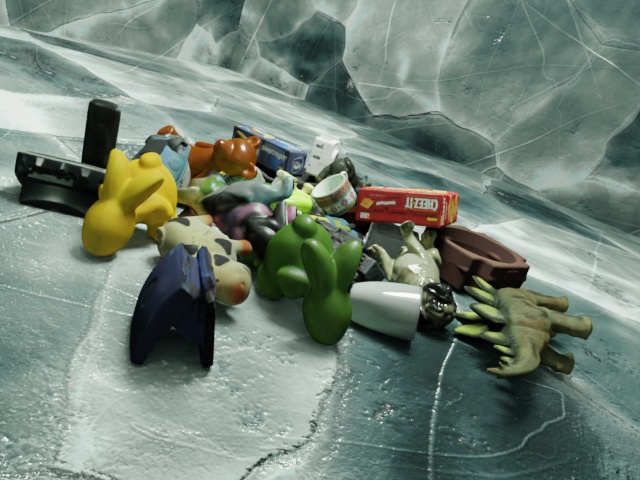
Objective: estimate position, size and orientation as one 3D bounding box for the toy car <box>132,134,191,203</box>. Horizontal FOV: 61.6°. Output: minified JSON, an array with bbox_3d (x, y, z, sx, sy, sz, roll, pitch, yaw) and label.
[{"bbox_3d":[-0.291,-0.113,0.970,0.109,0.102,0.161,11,57,33],"label":"toy car"}]

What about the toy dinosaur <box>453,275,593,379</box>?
[{"bbox_3d":[0.323,0.142,0.879,0.199,0.105,0.471,15,10,11],"label":"toy dinosaur"}]

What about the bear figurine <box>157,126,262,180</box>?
[{"bbox_3d":[-0.225,-0.169,1.086,0.196,0.120,0.131,-7,-27,29],"label":"bear figurine"}]

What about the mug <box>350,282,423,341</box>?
[{"bbox_3d":[0.097,0.096,0.820,0.107,0.080,0.109,11,23,5],"label":"mug"}]

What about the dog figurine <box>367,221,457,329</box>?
[{"bbox_3d":[0.187,0.083,0.947,0.172,0.121,0.191,15,39,-46],"label":"dog figurine"}]

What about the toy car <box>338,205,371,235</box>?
[{"bbox_3d":[0.067,-0.049,1.162,0.053,0.089,0.202,31,24,30],"label":"toy car"}]

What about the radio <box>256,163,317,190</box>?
[{"bbox_3d":[-0.063,-0.124,1.261,0.229,0.073,0.131,3,25,-40],"label":"radio"}]

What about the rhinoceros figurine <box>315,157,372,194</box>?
[{"bbox_3d":[0.064,-0.114,1.222,0.073,0.112,0.190,31,-15,35],"label":"rhinoceros figurine"}]

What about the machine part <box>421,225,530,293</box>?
[{"bbox_3d":[0.323,0.044,1.153,0.201,0.087,0.202,2,27,-39],"label":"machine part"}]

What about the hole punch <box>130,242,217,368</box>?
[{"bbox_3d":[-0.164,0.071,0.604,0.092,0.115,0.142,4,23,-16],"label":"hole punch"}]

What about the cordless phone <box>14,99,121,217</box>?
[{"bbox_3d":[-0.391,-0.139,0.839,0.146,0.184,0.089,14,25,-15],"label":"cordless phone"}]

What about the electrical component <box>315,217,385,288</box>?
[{"bbox_3d":[0.043,0.032,0.896,0.134,0.058,0.114,33,-11,35],"label":"electrical component"}]

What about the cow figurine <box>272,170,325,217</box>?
[{"bbox_3d":[-0.039,-0.072,1.145,0.167,0.098,0.068,29,6,-31],"label":"cow figurine"}]

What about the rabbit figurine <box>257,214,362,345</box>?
[{"bbox_3d":[0.003,0.057,0.748,0.121,0.159,0.170,-3,48,-30],"label":"rabbit figurine"}]

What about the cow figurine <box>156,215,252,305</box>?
[{"bbox_3d":[-0.164,0.027,0.753,0.127,0.085,0.195,-3,27,-47],"label":"cow figurine"}]

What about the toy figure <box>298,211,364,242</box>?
[{"bbox_3d":[0.000,-0.006,0.999,0.180,0.082,0.089,11,19,-27],"label":"toy figure"}]

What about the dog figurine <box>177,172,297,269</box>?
[{"bbox_3d":[-0.151,-0.034,0.893,0.219,0.108,0.191,1,55,8],"label":"dog figurine"}]

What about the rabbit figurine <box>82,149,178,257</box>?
[{"bbox_3d":[-0.278,-0.046,0.787,0.122,0.162,0.173,31,37,-3],"label":"rabbit figurine"}]

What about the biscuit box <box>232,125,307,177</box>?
[{"bbox_3d":[-0.120,-0.205,1.233,0.203,0.062,0.059,29,24,35],"label":"biscuit box"}]
